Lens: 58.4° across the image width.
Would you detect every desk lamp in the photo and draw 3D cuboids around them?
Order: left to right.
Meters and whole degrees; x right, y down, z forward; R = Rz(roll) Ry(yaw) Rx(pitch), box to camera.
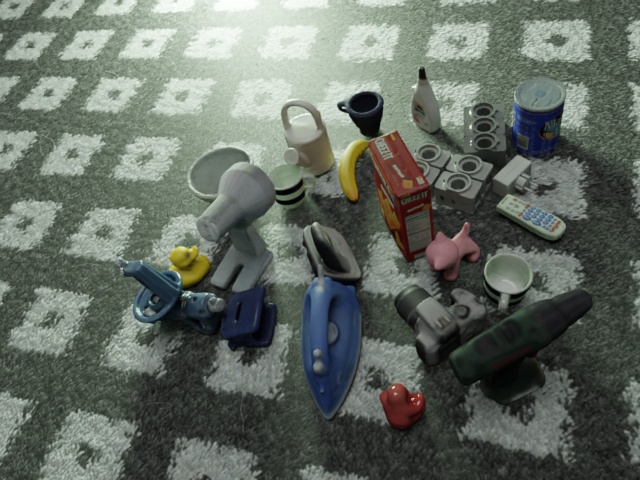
[{"bbox_3d":[-0.169,-0.025,1.190,0.117,0.214,0.203,14,59,24],"label":"desk lamp"}]

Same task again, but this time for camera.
[{"bbox_3d":[0.210,0.131,1.047,0.143,0.101,0.136,-34,53,-11],"label":"camera"}]

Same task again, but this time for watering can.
[{"bbox_3d":[-0.033,-0.241,1.325,0.101,0.194,0.172,-10,53,7],"label":"watering can"}]

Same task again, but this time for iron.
[{"bbox_3d":[0.009,0.178,1.039,0.118,0.142,0.258,-6,53,11],"label":"iron"}]

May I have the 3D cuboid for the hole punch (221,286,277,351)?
[{"bbox_3d":[-0.147,0.153,1.131,0.101,0.091,0.108,-2,54,13],"label":"hole punch"}]

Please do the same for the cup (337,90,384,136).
[{"bbox_3d":[0.102,-0.301,1.397,0.117,0.095,0.092,7,57,19],"label":"cup"}]

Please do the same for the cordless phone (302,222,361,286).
[{"bbox_3d":[0.010,0.004,1.139,0.094,0.185,0.147,-25,52,-4],"label":"cordless phone"}]

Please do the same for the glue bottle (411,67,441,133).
[{"bbox_3d":[0.242,-0.332,1.334,0.037,0.173,0.078,-40,54,-15],"label":"glue bottle"}]

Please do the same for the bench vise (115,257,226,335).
[{"bbox_3d":[-0.293,0.096,1.129,0.207,0.220,0.121,-10,53,7],"label":"bench vise"}]

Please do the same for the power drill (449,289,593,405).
[{"bbox_3d":[0.317,0.178,0.916,0.229,0.209,0.075,-25,52,-4],"label":"power drill"}]

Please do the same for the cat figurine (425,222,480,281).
[{"bbox_3d":[0.251,0.018,1.109,0.128,0.118,0.067,-42,55,-16],"label":"cat figurine"}]

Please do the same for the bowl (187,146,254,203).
[{"bbox_3d":[-0.230,-0.143,1.380,0.167,0.075,0.167,-7,53,10],"label":"bowl"}]

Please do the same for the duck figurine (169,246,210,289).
[{"bbox_3d":[-0.300,0.052,1.248,0.104,0.086,0.077,-32,53,-9],"label":"duck figurine"}]

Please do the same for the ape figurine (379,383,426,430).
[{"bbox_3d":[0.135,0.273,0.968,0.077,0.092,0.076,18,61,26],"label":"ape figurine"}]
